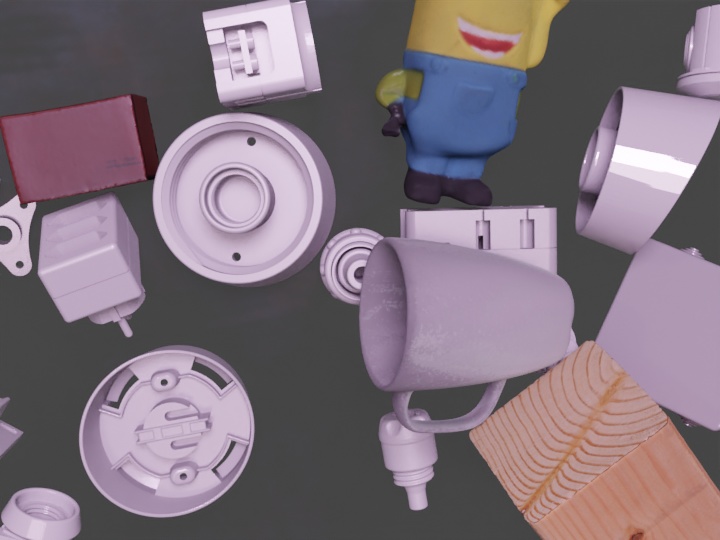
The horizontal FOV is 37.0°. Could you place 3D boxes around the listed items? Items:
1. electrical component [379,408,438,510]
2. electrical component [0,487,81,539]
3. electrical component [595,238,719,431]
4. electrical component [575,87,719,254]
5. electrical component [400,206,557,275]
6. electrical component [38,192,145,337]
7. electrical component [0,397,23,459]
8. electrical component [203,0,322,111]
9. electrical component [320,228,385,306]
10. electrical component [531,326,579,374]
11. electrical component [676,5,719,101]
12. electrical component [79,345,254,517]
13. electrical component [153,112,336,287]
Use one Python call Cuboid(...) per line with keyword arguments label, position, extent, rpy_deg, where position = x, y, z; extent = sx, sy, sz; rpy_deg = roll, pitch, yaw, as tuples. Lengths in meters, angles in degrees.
Cuboid(label="electrical component", position=(0.032, 0.119, 0.673), extent=(0.035, 0.035, 0.061), rpy_deg=(-10, 99, -2))
Cuboid(label="electrical component", position=(-0.200, 0.168, 0.663), extent=(0.066, 0.048, 0.055), rpy_deg=(17, 102, -4))
Cuboid(label="electrical component", position=(0.198, 0.039, 0.648), extent=(0.100, 0.048, 0.099), rpy_deg=(26, 95, 31))
Cuboid(label="electrical component", position=(0.166, -0.059, 0.632), extent=(0.064, 0.099, 0.099), rpy_deg=(15, 95, 2))
Cuboid(label="electrical component", position=(0.071, -0.010, 0.654), extent=(0.089, 0.050, 0.055), rpy_deg=(-2, 95, -3))
Cuboid(label="electrical component", position=(-0.153, 0.006, 0.643), extent=(0.047, 0.065, 0.076), rpy_deg=(-20, 125, 0))
Cuboid(label="electrical component", position=(-0.253, 0.105, 0.616), extent=(0.079, 0.121, 0.063), rpy_deg=(29, 96, -5))
Cuboid(label="electrical component", position=(-0.054, -0.123, 0.618), extent=(0.056, 0.089, 0.050), rpy_deg=(-11, 96, -1))
Cuboid(label="electrical component", position=(0.000, 0.000, 0.646), extent=(0.048, 0.062, 0.048), rpy_deg=(0, 95, -2))
Cuboid(label="electrical component", position=(0.111, 0.043, 0.651), extent=(0.040, 0.078, 0.040), rpy_deg=(-4, 105, -15))
Cuboid(label="electrical component", position=(0.231, -0.123, 0.636), extent=(0.080, 0.080, 0.051), rpy_deg=(7, 90, -3))
Cuboid(label="electrical component", position=(-0.113, 0.094, 0.649), extent=(0.099, 0.064, 0.099), rpy_deg=(0, 96, -3))
Cuboid(label="electrical component", position=(-0.070, -0.042, 0.635), extent=(0.108, 0.060, 0.108), rpy_deg=(0, 93, 2))
